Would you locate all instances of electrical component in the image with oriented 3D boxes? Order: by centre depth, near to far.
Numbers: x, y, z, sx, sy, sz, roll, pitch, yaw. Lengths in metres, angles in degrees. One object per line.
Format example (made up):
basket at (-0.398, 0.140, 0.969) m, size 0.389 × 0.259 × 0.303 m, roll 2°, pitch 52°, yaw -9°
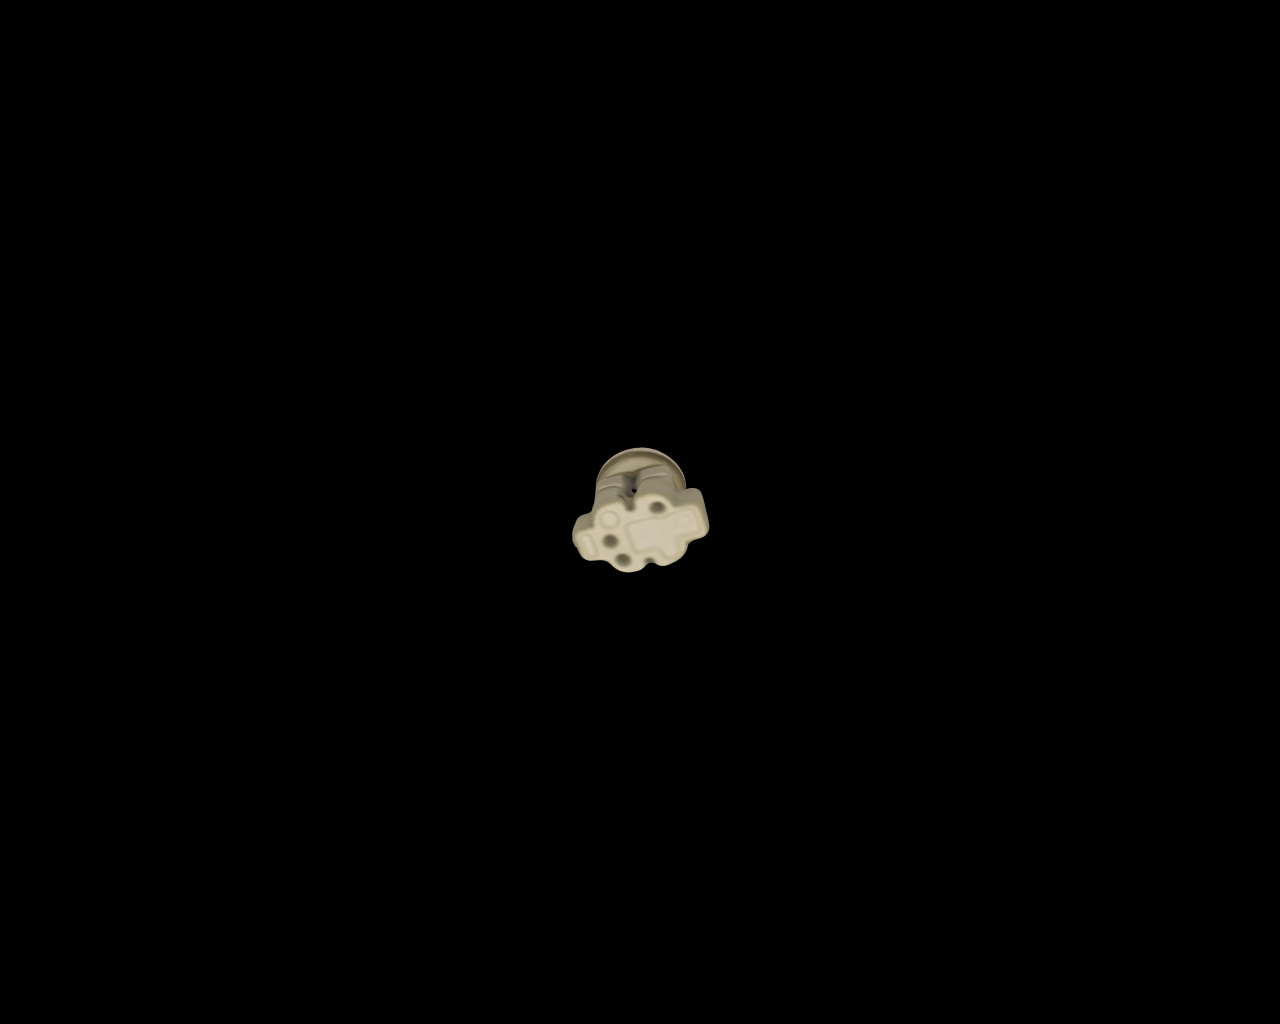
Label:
electrical component at (0.001, -0.003, 0.650) m, size 0.078 × 0.058 × 0.057 m, roll -14°, pitch 33°, yaw 9°
